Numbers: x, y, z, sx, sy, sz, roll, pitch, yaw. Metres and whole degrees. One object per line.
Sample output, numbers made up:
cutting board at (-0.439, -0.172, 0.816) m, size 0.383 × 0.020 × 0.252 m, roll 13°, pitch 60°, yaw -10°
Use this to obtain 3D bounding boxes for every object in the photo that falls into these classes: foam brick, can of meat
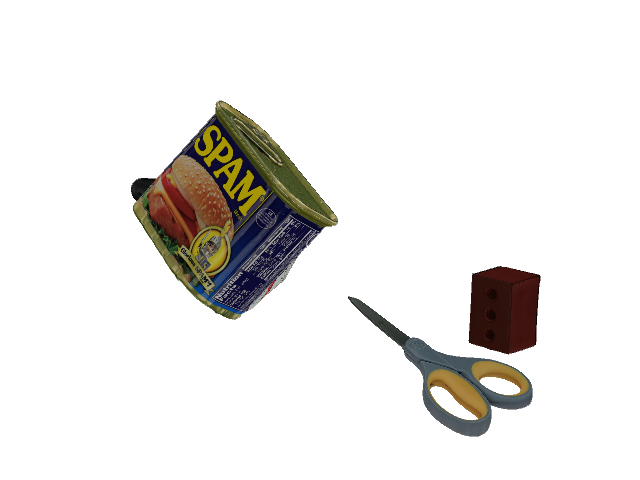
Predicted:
foam brick at (0.190, 0.071, 1.103) m, size 0.053 × 0.078 × 0.051 m, roll 13°, pitch 19°, yaw 43°
can of meat at (-0.053, -0.017, 0.623) m, size 0.057 × 0.084 × 0.102 m, roll 29°, pitch 19°, yaw -51°

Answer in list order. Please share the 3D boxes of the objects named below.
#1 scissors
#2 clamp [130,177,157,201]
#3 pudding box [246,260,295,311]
scissors at (0.100, 0.092, 0.877) m, size 0.096 × 0.016 × 0.202 m, roll -7°, pitch 30°, yaw -16°
clamp at (-0.096, -0.044, 1.035) m, size 0.172 × 0.039 × 0.120 m, roll 17°, pitch 30°, yaw 38°
pudding box at (-0.060, 0.024, 1.263) m, size 0.039 × 0.090 × 0.113 m, roll 35°, pitch 32°, yaw 8°
